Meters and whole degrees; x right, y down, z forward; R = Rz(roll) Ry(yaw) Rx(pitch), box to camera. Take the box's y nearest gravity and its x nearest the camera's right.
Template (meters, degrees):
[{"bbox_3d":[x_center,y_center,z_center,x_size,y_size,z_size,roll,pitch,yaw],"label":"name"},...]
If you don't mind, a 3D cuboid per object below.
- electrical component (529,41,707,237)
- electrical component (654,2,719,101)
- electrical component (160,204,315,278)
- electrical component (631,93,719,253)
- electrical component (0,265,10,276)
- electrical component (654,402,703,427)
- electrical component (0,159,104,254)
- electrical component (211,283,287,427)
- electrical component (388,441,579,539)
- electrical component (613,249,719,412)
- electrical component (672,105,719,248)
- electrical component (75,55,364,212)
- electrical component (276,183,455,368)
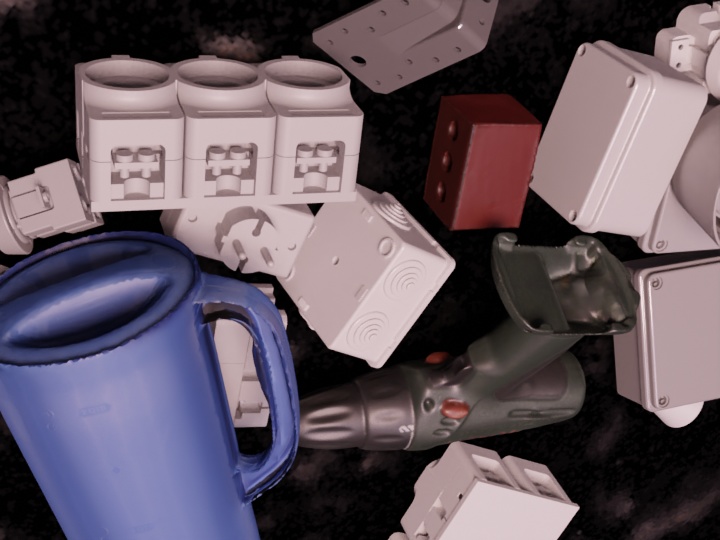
[{"bbox_3d":[0.168,-0.087,0.717,0.057,0.078,0.113,6,117,-27],"label":"electrical component"},{"bbox_3d":[0.248,-0.146,0.725,0.078,0.057,0.058,-11,123,-14],"label":"electrical component"},{"bbox_3d":[-0.072,-0.023,0.666,0.083,0.075,0.047,16,113,-28],"label":"electrical component"},{"bbox_3d":[0.249,-0.072,0.769,0.109,0.056,0.108,-4,120,-18],"label":"electrical component"},{"bbox_3d":[-0.230,0.029,0.657,0.045,0.045,0.055,-1,119,-20],"label":"electrical component"},{"bbox_3d":[0.243,0.096,0.877,0.065,0.044,0.044,30,105,-27],"label":"electrical component"},{"bbox_3d":[-0.187,-0.037,0.629,0.055,0.066,0.048,-18,89,0],"label":"electrical component"},{"bbox_3d":[-0.089,0.057,0.723,0.056,0.050,0.089,2,119,-22],"label":"electrical component"},{"bbox_3d":[0.079,0.236,0.886,0.105,0.060,0.186,20,111,-29],"label":"electrical component"},{"bbox_3d":[0.252,0.042,0.820,0.109,0.056,0.108,-9,100,-16],"label":"electrical component"},{"bbox_3d":[0.256,-0.062,0.702,0.099,0.064,0.099,-9,122,-15],"label":"electrical component"},{"bbox_3d":[-0.083,-0.083,0.618,0.150,0.089,0.061,-4,120,-19],"label":"electrical component"},{"bbox_3d":[0.000,0.000,0.695,0.048,0.099,0.099,21,111,-43],"label":"electrical component"}]
